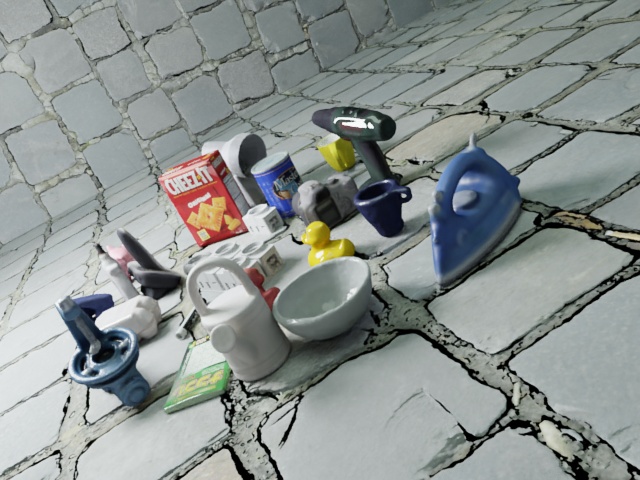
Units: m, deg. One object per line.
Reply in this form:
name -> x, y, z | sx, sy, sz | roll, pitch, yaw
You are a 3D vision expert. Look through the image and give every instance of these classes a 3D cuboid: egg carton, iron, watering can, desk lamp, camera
egg carton -> -0.404, 0.178, 1.187 | 0.150, 0.069, 0.107 | -25, 23, 6
iron -> 0.226, -0.059, 0.917 | 0.118, 0.142, 0.259 | -4, 32, 42
watering can -> -0.127, 0.114, 0.866 | 0.101, 0.194, 0.172 | -32, 24, -12
desk lamp -> -0.224, -0.184, 1.573 | 0.202, 0.214, 0.118 | -6, 31, 41
camera -> -0.001, -0.094, 1.289 | 0.143, 0.101, 0.136 | -35, 24, -18

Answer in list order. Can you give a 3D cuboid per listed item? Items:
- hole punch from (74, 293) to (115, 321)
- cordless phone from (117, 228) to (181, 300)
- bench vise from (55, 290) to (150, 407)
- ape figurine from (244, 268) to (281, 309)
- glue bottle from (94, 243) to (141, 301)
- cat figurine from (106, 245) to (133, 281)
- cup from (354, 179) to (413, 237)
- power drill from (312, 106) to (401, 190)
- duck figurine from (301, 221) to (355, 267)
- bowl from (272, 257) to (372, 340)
hole punch -> -0.551, 0.158, 1.362 | 0.108, 0.091, 0.101 | -7, 30, 39
cordless phone -> -0.418, 0.040, 1.346 | 0.094, 0.185, 0.147 | -38, 25, -24
bench vise -> -0.400, 0.182, 0.981 | 0.206, 0.220, 0.122 | -6, 31, 40
ape figurine -> -0.112, 0.090, 1.032 | 0.076, 0.092, 0.077 | -34, 24, -15
glue bottle -> -0.474, 0.080, 1.338 | 0.037, 0.173, 0.077 | -37, 25, -22
cat figurine -> -0.515, 0.053, 1.510 | 0.067, 0.118, 0.127 | -26, 23, 3
cup -> 0.132, -0.056, 1.074 | 0.117, 0.095, 0.092 | -7, 30, 39
power drill -> 0.091, -0.206, 1.287 | 0.076, 0.209, 0.228 | -41, 27, -29
duck figurine -> 0.010, 0.004, 1.089 | 0.104, 0.086, 0.078 | -8, 30, 38
bowl -> 0.014, 0.102, 0.892 | 0.167, 0.075, 0.167 | -22, 23, 11
